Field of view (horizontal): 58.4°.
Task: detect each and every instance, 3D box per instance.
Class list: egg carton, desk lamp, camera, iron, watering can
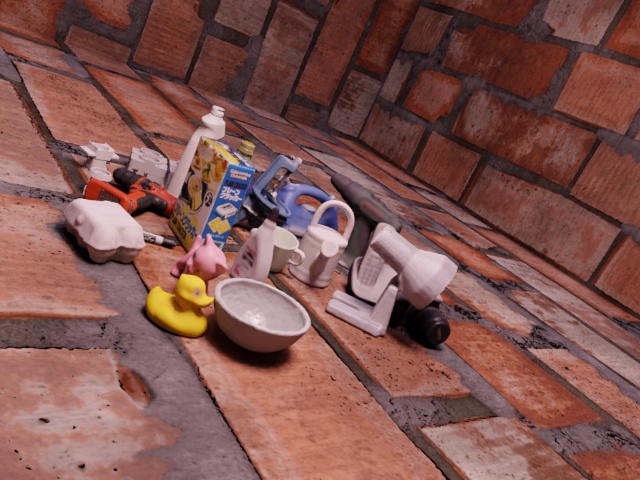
[{"bbox_3d":[-0.385,-0.019,1.017,0.149,0.069,0.108,37,20,33],"label":"egg carton"},{"bbox_3d":[0.149,0.092,1.186,0.203,0.213,0.118,26,17,3],"label":"desk lamp"},{"bbox_3d":[0.224,0.162,1.276,0.143,0.101,0.136,17,19,-26],"label":"camera"},{"bbox_3d":[-0.028,-0.086,1.591,0.259,0.141,0.118,13,21,-35],"label":"iron"},{"bbox_3d":[0.014,0.005,1.288,0.101,0.194,0.172,15,20,-30],"label":"watering can"}]

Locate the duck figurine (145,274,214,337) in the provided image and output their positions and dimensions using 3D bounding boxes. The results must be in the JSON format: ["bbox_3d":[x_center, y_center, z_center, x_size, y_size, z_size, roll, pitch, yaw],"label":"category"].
[{"bbox_3d":[-0.215,0.093,0.895,0.104,0.086,0.077,26,17,2],"label":"duck figurine"}]

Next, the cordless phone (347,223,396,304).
[{"bbox_3d":[0.153,0.060,1.335,0.148,0.185,0.094,18,18,-22],"label":"cordless phone"}]

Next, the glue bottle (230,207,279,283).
[{"bbox_3d":[-0.118,0.013,1.118,0.078,0.173,0.037,36,20,33],"label":"glue bottle"}]

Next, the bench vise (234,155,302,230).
[{"bbox_3d":[-0.144,-0.120,1.395,0.208,0.220,0.121,16,19,-28],"label":"bench vise"}]

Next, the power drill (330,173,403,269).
[{"bbox_3d":[0.090,-0.038,1.500,0.229,0.208,0.076,29,17,13],"label":"power drill"}]

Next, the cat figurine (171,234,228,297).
[{"bbox_3d":[-0.208,0.038,1.011,0.067,0.118,0.127,15,20,-30],"label":"cat figurine"}]

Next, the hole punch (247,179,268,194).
[{"bbox_3d":[-0.203,-0.139,1.592,0.101,0.091,0.108,22,17,-10],"label":"hole punch"}]

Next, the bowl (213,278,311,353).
[{"bbox_3d":[-0.105,0.135,0.942,0.167,0.075,0.167,23,17,-7],"label":"bowl"}]
